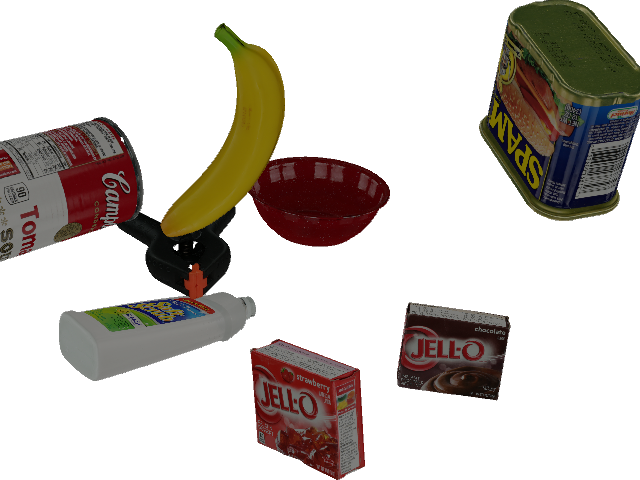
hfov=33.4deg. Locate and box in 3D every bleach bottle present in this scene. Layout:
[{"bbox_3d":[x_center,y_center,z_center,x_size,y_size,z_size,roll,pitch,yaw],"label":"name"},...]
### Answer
[{"bbox_3d":[-0.196,0.107,1.354,0.250,0.068,0.103,-13,28,-38],"label":"bleach bottle"}]

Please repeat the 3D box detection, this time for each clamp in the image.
[{"bbox_3d":[-0.121,0.001,1.027,0.120,0.039,0.172,-16,33,-17],"label":"clamp"}]

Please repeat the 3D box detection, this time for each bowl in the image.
[{"bbox_3d":[-0.006,-0.038,1.185,0.162,0.055,0.162,5,27,-3],"label":"bowl"}]

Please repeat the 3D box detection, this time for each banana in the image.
[{"bbox_3d":[-0.071,-0.076,0.834,0.069,0.198,0.037,18,34,-4],"label":"banana"}]

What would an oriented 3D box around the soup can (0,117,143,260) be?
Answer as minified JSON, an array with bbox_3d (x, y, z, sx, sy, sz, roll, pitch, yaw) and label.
[{"bbox_3d":[-0.168,-0.031,0.646,0.102,0.068,0.069,-21,13,-36],"label":"soup can"}]

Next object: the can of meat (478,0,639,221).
[{"bbox_3d":[0.137,-0.076,0.610,0.057,0.084,0.102,-9,45,-15],"label":"can of meat"}]

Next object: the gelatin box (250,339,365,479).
[{"bbox_3d":[-0.010,0.116,0.740,0.030,0.073,0.089,-17,21,-40],"label":"gelatin box"}]

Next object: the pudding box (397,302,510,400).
[{"bbox_3d":[0.144,0.120,1.164,0.113,0.090,0.039,6,23,3],"label":"pudding box"}]
